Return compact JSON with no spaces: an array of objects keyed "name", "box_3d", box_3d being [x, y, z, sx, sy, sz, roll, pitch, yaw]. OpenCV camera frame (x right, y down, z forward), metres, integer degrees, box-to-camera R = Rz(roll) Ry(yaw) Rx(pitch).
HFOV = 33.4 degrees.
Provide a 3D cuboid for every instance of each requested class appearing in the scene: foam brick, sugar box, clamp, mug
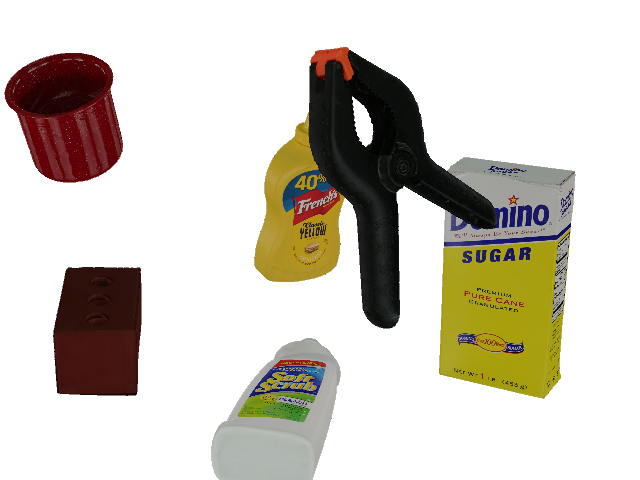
[{"name":"foam brick","box_3d":[-0.146,0.059,0.709,0.053,0.051,0.078,1,30,-8]},{"name":"sugar box","box_3d":[0.143,0.029,0.835,0.093,0.176,0.048,9,24,28]},{"name":"clamp","box_3d":[0.036,-0.034,0.652,0.039,0.171,0.120,-6,40,51]},{"name":"mug","box_3d":[-0.224,-0.113,0.948,0.093,0.081,0.117,-14,45,-8]}]

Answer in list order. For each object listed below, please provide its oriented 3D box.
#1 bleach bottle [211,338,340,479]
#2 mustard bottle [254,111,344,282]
[{"name":"bleach bottle","box_3d":[-0.036,0.164,1.107,0.102,0.068,0.250,5,20,6]},{"name":"mustard bottle","box_3d":[-0.015,-0.051,1.149,0.096,0.192,0.058,-9,32,-29]}]
